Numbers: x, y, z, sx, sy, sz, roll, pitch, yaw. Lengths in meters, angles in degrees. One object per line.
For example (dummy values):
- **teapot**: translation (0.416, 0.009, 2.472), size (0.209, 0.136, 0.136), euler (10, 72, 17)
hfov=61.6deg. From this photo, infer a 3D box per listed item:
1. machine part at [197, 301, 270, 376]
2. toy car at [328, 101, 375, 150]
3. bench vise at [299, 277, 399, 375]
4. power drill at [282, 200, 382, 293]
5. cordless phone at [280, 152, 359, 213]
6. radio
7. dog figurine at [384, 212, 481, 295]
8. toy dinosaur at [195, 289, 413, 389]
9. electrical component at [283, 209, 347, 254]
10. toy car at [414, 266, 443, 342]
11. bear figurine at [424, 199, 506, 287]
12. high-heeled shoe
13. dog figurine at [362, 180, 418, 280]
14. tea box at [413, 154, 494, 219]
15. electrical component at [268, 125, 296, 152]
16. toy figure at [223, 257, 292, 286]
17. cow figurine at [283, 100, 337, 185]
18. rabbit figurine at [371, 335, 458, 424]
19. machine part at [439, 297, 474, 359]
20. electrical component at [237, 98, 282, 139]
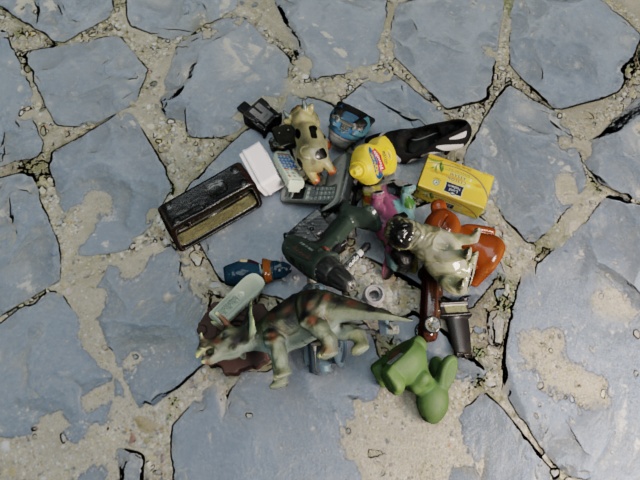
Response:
- **machine part**: translation (-0.181, 0.208, 1.179), size (0.179, 0.056, 0.179), euler (1, 70, -2)
- **toy car**: translation (0.067, -0.276, 1.341), size (0.109, 0.162, 0.102), euler (26, 114, 0)
- **bench vise**: translation (0.046, 0.174, 1.154), size (0.241, 0.128, 0.223), euler (-6, 76, 15)
- **power drill**: translation (0.042, 0.012, 1.150), size (0.232, 0.085, 0.207), euler (19, 58, 43)
- **cordless phone**: translation (-0.001, -0.139, 1.312), size (0.184, 0.088, 0.146), euler (4, 68, 20)
- **radio**: translation (-0.252, -0.077, 1.245), size (0.230, 0.131, 0.073), euler (-33, 72, -13)
- **dog figurine**: translation (0.231, 0.034, 1.147), size (0.191, 0.172, 0.121), euler (12, 27, 25)
- **toy dinosaur**: translation (-0.037, 0.166, 1.065), size (0.405, 0.131, 0.192), euler (-24, 68, 3)
- **electrical component**: translation (-0.003, -0.004, 1.264), size (0.134, 0.058, 0.115), euler (-38, 77, -14)
- **toy car**: translation (0.249, 0.129, 1.204), size (0.053, 0.089, 0.202), euler (8, 68, 1)
- **bear figurine**: translation (0.314, 0.005, 1.226), size (0.196, 0.132, 0.120), euler (26, 71, 7)
- **high-heeled shoe**: translation (0.240, -0.255, 1.320), size (0.249, 0.145, 0.086), euler (5, 68, -2)
- **dog figurine**: translation (0.169, -0.022, 1.258), size (0.108, 0.192, 0.219), euler (-10, 104, -9)
- **tea box**: translation (0.326, -0.131, 1.316), size (0.170, 0.068, 0.098), euler (20, 69, 5)
- **electrical component**: translation (-0.083, -0.261, 1.366), size (0.102, 0.045, 0.078), euler (-15, 72, -8)
- **toy figure**: translation (-0.143, 0.071, 1.231), size (0.154, 0.064, 0.058), euler (-6, 32, -9)
- **cow figurine**: translation (-0.028, -0.242, 1.278), size (0.085, 0.127, 0.195), euler (-23, 48, 18)
- **rabbit figurine**: translation (0.214, 0.300, 1.143), size (0.159, 0.121, 0.170), euler (-37, 92, -21)
- **machine part**: translation (0.312, 0.199, 1.207), size (0.084, 0.039, 0.139), euler (-4, 67, -12)
- **electrical component**: translation (-0.162, -0.326, 1.388), size (0.119, 0.047, 0.075), euler (43, 73, 12)
